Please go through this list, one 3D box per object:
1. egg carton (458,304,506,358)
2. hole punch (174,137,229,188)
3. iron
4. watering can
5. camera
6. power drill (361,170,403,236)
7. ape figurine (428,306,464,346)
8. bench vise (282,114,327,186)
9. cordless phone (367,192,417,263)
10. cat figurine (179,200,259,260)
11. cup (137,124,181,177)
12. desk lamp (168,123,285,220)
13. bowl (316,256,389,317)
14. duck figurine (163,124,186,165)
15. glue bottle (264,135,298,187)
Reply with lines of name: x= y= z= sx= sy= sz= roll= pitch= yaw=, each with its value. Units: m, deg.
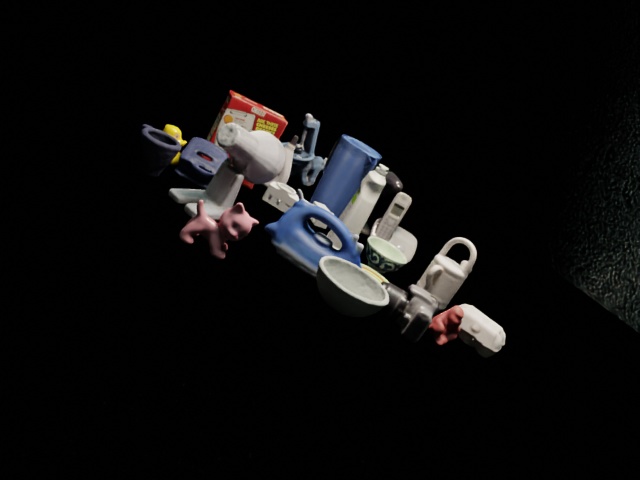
egg carton: x=0.386 y=0.223 z=1.421 sx=0.150 sy=0.069 sz=0.107 roll=38 pitch=20 yaw=20
hole punch: x=-0.288 y=-0.189 z=1.407 sx=0.109 sy=0.091 sz=0.101 roll=28 pitch=19 yaw=-10
iron: x=0.012 y=0.005 z=1.291 sx=0.258 sy=0.141 sz=0.119 roll=34 pitch=19 yaw=8
watering can: x=0.343 y=0.080 z=1.525 sx=0.100 sy=0.194 sz=0.173 roll=35 pitch=19 yaw=13
camera: x=0.190 y=0.139 z=1.285 sx=0.137 sy=0.100 sz=0.143 roll=32 pitch=18 yaw=2
power drill: x=0.170 y=-0.123 z=1.759 sx=0.076 sy=0.208 sz=0.229 roll=25 pitch=19 yaw=-18
ape figurine: x=0.298 y=0.193 z=1.327 sx=0.078 sy=0.092 sz=0.076 roll=24 pitch=20 yaw=-21
bench vise: x=-0.048 y=-0.296 z=1.849 sx=0.121 sy=0.219 sz=0.208 roll=40 pitch=20 yaw=25
cordless phone: x=0.235 y=-0.035 z=1.671 sx=0.148 sy=0.185 sz=0.094 roll=27 pitch=19 yaw=-11
cat figurine: x=-0.189 y=-0.032 z=1.111 sx=0.128 sy=0.117 sz=0.067 roll=27 pitch=19 yaw=-12
cup: x=-0.378 y=-0.198 z=1.283 sx=0.117 sy=0.095 sz=0.092 roll=40 pitch=21 yaw=26
desk lamp: x=-0.194 y=-0.154 z=1.266 sx=0.117 sy=0.213 sz=0.204 roll=39 pitch=20 yaw=22
bowl: x=0.056 y=0.110 z=1.193 sx=0.168 sy=0.074 sz=0.167 roll=28 pitch=19 yaw=-10
duck figurine: x=-0.380 y=-0.245 z=1.416 sx=0.105 sy=0.086 sz=0.077 roll=28 pitch=19 yaw=-9
glue bottle: x=-0.108 y=-0.225 z=1.647 sx=0.078 sy=0.173 sz=0.037 roll=34 pitch=19 yaw=10
